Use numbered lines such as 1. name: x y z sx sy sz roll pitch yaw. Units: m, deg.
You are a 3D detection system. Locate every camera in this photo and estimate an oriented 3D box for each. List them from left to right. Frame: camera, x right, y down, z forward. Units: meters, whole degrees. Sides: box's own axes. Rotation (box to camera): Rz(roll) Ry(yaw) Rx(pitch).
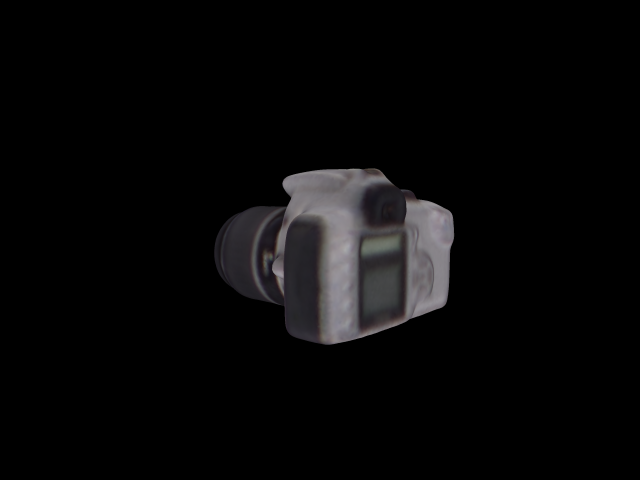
1. camera: 0.004 0.001 0.400 0.136 0.101 0.144 5 8 40
